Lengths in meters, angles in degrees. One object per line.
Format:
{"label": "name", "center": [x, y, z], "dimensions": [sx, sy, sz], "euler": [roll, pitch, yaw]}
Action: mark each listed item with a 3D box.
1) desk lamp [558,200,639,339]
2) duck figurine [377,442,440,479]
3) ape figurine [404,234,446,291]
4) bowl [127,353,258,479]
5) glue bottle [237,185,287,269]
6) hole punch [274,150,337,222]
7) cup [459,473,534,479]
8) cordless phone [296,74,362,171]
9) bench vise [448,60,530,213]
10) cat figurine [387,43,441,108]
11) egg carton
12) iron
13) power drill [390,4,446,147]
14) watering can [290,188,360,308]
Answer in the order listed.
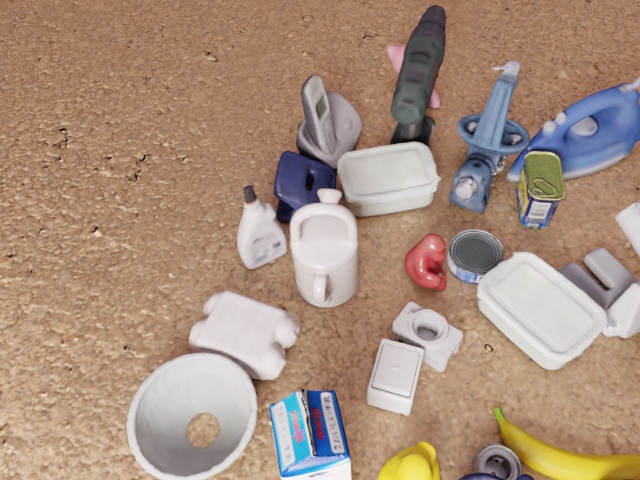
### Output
{"label": "desk lamp", "center": [0.441, 0.051, 0.767], "dimensions": [0.118, 0.202, 0.214], "euler": [-25, -33, -14]}
{"label": "duck figurine", "center": [0.109, 0.291, 0.692], "dimensions": [0.077, 0.105, 0.086], "euler": [28, -29, 21]}
{"label": "ape figurine", "center": [0.169, 0.026, 0.874], "dimensions": [0.076, 0.078, 0.092], "euler": [27, -30, 21]}
{"label": "bowl", "center": [-0.159, 0.238, 0.751], "dimensions": [0.167, 0.167, 0.075], "euler": [0, -35, 3]}
{"label": "glue bottle", "center": [-0.095, -0.024, 0.874], "dimensions": [0.078, 0.037, 0.173], "euler": [-25, -33, -14]}
{"label": "hole punch", "center": [-0.024, -0.090, 0.968], "dimensions": [0.101, 0.108, 0.091], "euler": [4, -35, 6]}
{"label": "cup", "center": [0.195, 0.319, 0.663], "dimensions": [0.118, 0.091, 0.095], "euler": [-32, -31, -18]}
{"label": "cordless phone", "center": [0.014, -0.227, 1.005], "dimensions": [0.094, 0.148, 0.185], "euler": [16, -33, 14]}
{"label": "bench vise", "center": [0.282, -0.160, 0.922], "dimensions": [0.121, 0.207, 0.220], "euler": [7, -35, 8]}
{"label": "cat figurine", "center": [0.183, -0.327, 1.109], "dimensions": [0.067, 0.127, 0.118], "euler": [-27, -33, -15]}
{"label": "egg carton", "center": [-0.109, 0.137, 0.824], "dimensions": [0.150, 0.107, 0.069], "euler": [17, -33, 14]}
{"label": "iron", "center": [0.444, -0.193, 0.985], "dimensions": [0.258, 0.118, 0.141], "euler": [-23, -34, -13]}
{"label": "power drill", "center": [0.173, -0.264, 1.009], "dimensions": [0.075, 0.230, 0.208], "euler": [12, -34, 12]}
{"label": "watering can", "center": [0.005, 0.003, 0.836], "dimensions": [0.101, 0.172, 0.194], "euler": [-15, -35, -7]}
